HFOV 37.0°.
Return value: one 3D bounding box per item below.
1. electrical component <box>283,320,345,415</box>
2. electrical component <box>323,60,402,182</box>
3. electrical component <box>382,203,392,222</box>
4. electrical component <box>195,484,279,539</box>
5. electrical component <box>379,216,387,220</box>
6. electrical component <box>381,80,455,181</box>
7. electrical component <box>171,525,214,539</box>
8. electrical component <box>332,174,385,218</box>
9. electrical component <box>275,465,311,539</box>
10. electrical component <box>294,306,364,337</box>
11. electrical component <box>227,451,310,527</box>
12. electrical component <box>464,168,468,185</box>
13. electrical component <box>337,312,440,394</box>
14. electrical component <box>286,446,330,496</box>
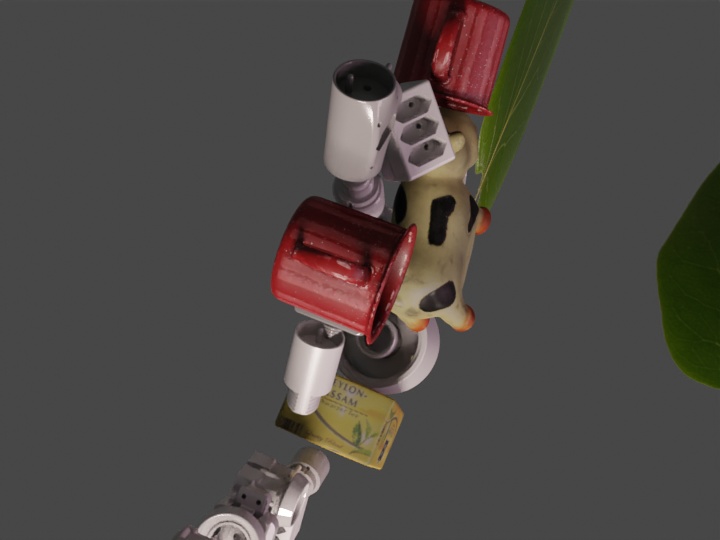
[{"bbox_3d":[-0.043,0.088,0.926,0.043,0.043,0.081,-53,161,-59],"label":"electrical component"},{"bbox_3d":[0.006,-0.115,0.760,0.077,0.043,0.079,100,15,-50],"label":"electrical component"},{"bbox_3d":[0.024,-0.021,1.074,0.063,0.042,0.081,-52,160,-58],"label":"electrical component"},{"bbox_3d":[-0.098,0.210,0.840,0.057,0.058,0.078,34,77,-83],"label":"electrical component"},{"bbox_3d":[0.011,-0.015,1.018,0.040,0.040,0.078,-54,161,-58],"label":"electrical component"},{"bbox_3d":[0.027,-0.108,0.844,0.047,0.077,0.065,-28,107,-24],"label":"electrical component"},{"bbox_3d":[-0.109,0.214,0.767,0.048,0.062,0.048,20,90,-81],"label":"electrical component"},{"bbox_3d":[-0.002,-0.064,0.840,0.078,0.040,0.040,79,33,-73],"label":"electrical component"},{"bbox_3d":[-0.073,0.216,1.022,0.076,0.047,0.065,-55,163,-56],"label":"electrical component"},{"bbox_3d":[-0.011,0.011,0.880,0.061,0.062,0.096,-16,126,-77],"label":"electrical component"},{"bbox_3d":[-0.076,0.190,0.921,0.066,0.055,0.048,-47,156,-66],"label":"electrical component"},{"bbox_3d":[0.093,-0.121,1.251,0.099,0.064,0.099,7,90,-85],"label":"electrical component"},{"bbox_3d":[0.021,0.068,1.065,0.060,0.108,0.108,31,80,-75],"label":"electrical component"},{"bbox_3d":[-0.060,0.216,1.115,0.078,0.040,0.040,-51,159,-61],"label":"electrical component"}]
